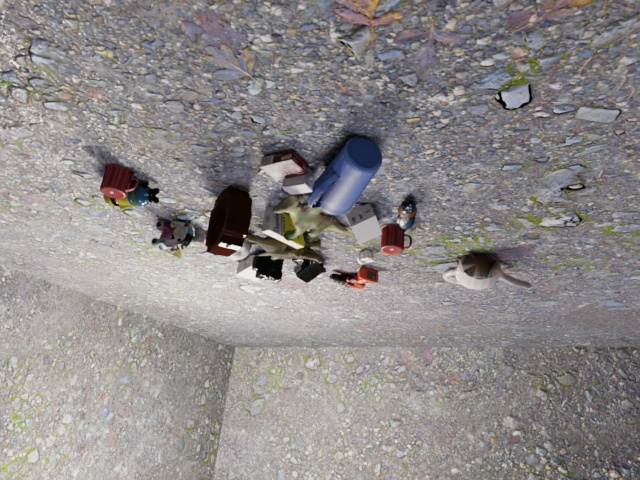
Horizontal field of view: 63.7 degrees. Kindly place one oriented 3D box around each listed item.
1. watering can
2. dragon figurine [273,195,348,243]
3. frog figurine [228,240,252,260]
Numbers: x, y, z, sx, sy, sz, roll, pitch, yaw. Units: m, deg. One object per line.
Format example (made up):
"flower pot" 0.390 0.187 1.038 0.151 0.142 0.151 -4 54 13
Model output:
"watering can" 0.662 0.136 2.024 0.347 0.106 0.220 2 157 11
"dragon figurine" 0.005 -0.085 1.688 0.410 0.124 0.240 3 160 -40
"frog figurine" -0.348 0.013 1.993 0.138 0.123 0.158 11 178 43
